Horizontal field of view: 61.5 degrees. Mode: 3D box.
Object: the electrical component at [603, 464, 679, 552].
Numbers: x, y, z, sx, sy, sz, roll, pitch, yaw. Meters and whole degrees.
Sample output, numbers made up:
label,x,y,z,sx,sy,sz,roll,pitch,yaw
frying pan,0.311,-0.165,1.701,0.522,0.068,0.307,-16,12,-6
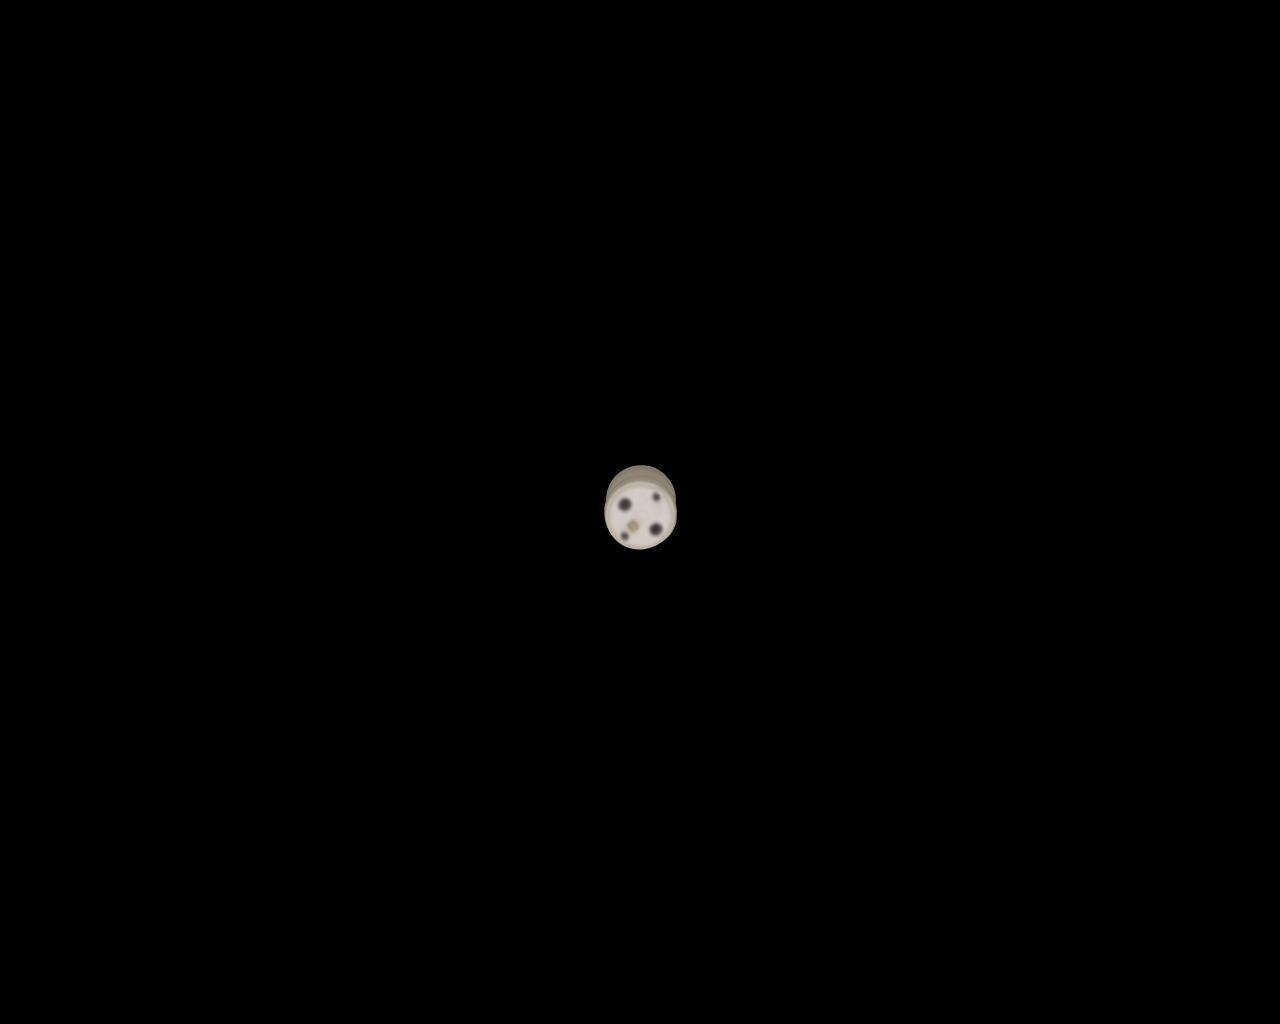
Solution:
label,x,y,z,sx,sy,sz,roll,pitch,yaw
electrical component,0.001,-0.003,0.650,0.045,0.044,0.055,0,12,0
